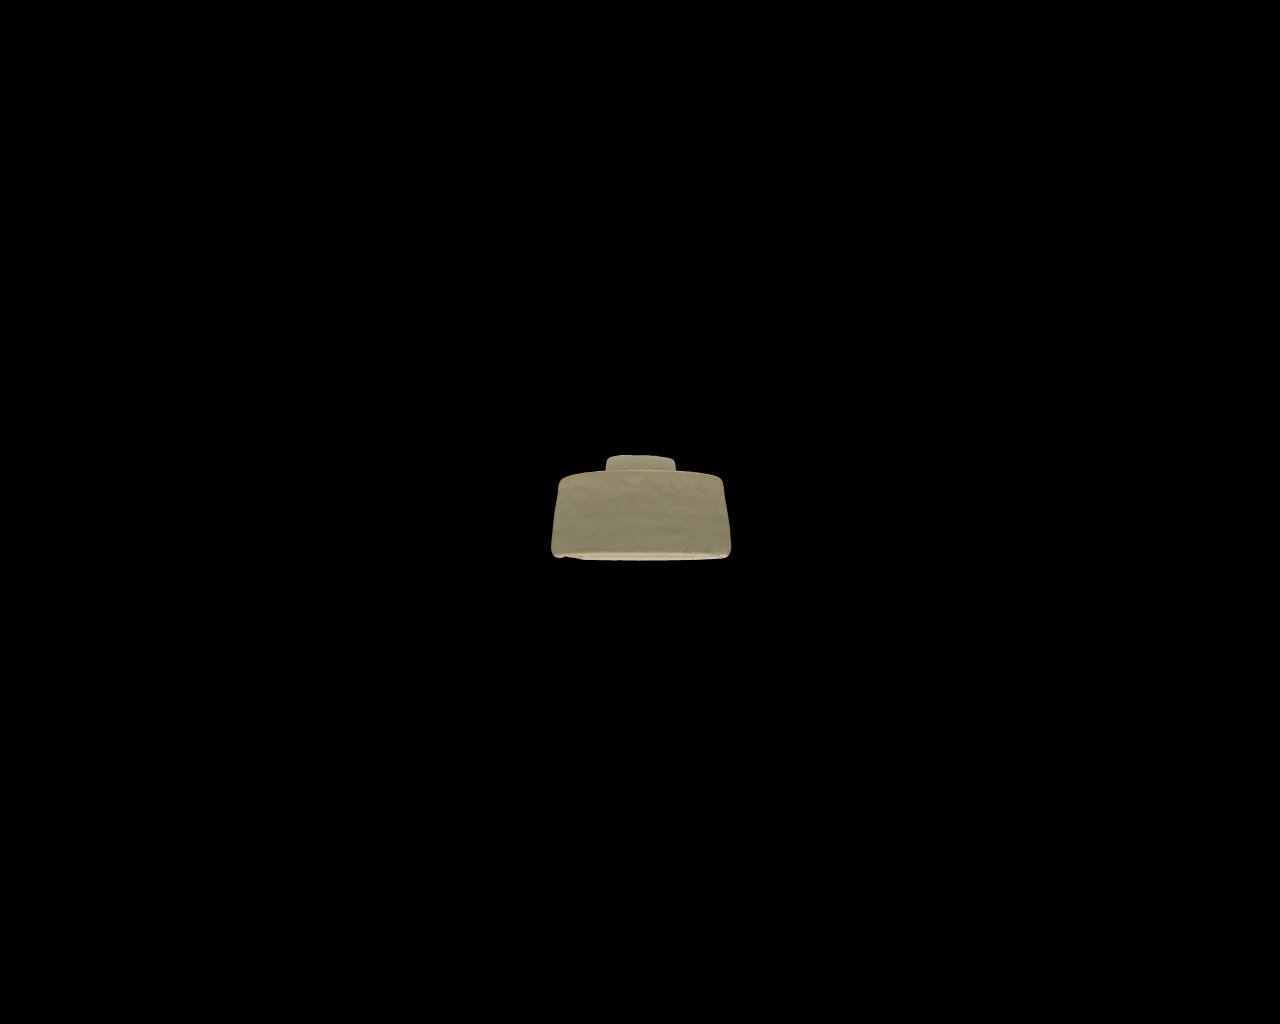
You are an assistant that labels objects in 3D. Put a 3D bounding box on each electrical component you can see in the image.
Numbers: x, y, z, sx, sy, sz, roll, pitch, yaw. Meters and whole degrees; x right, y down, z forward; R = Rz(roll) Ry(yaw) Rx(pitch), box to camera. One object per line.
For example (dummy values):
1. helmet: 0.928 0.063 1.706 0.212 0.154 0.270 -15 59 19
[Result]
1. electrical component: 0.001 -0.003 0.650 0.108 0.060 0.108 0 -4 0
